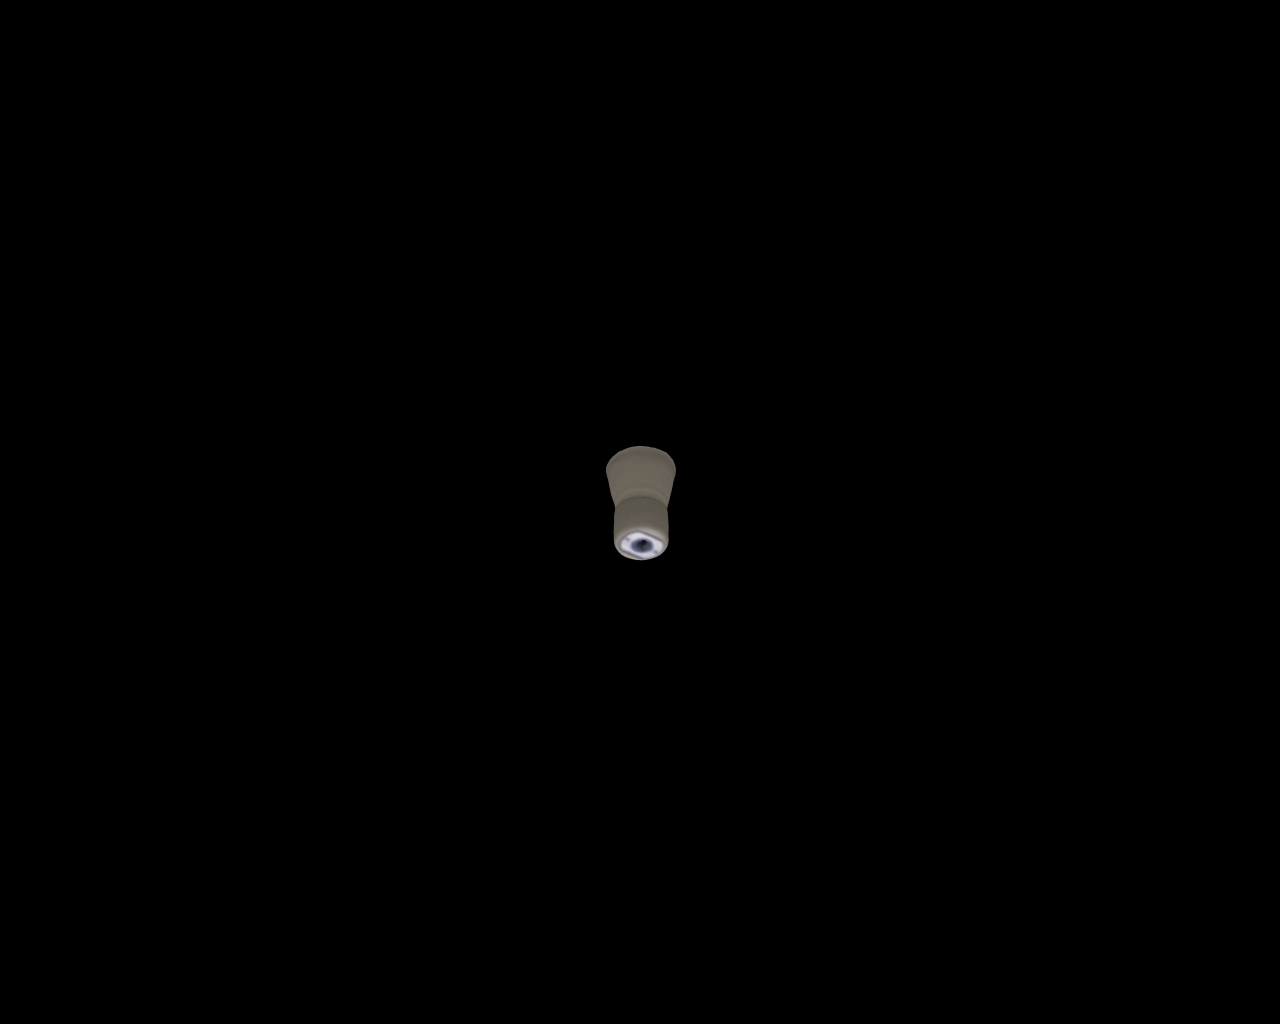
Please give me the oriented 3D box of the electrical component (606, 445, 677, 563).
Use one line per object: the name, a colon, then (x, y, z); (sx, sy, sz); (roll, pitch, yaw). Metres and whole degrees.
electrical component: (0.001, -0.003, 0.650); (0.044, 0.065, 0.044); (0, -40, 0)
